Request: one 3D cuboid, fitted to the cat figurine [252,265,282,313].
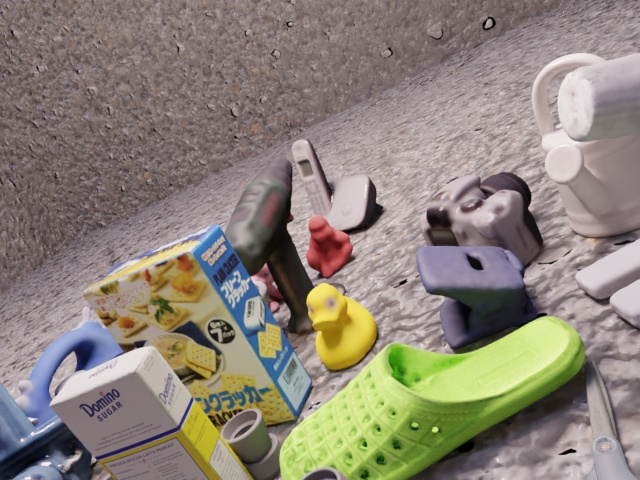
[{"bbox_3d":[-0.110,0.058,0.907,0.127,0.118,0.067,-18,20,30],"label":"cat figurine"}]

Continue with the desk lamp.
[{"bbox_3d":[0.300,-0.070,0.478,0.203,0.214,0.118,-28,17,1],"label":"desk lamp"}]

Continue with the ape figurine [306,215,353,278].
[{"bbox_3d":[0.008,0.003,0.925,0.077,0.092,0.076,-24,18,14],"label":"ape figurine"}]

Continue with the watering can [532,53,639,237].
[{"bbox_3d":[0.295,-0.106,0.621,0.100,0.194,0.173,-20,19,25],"label":"watering can"}]

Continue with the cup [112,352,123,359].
[{"bbox_3d":[-0.233,0.196,0.740,0.118,0.095,0.091,-30,17,-7],"label":"cup"}]

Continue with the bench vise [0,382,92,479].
[{"bbox_3d":[-0.310,0.208,0.610,0.122,0.220,0.206,-38,20,-30],"label":"bench vise"}]

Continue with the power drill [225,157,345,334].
[{"bbox_3d":[-0.048,0.011,0.790,0.075,0.209,0.230,-20,19,25],"label":"power drill"}]

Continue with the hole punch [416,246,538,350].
[{"bbox_3d":[0.158,0.041,0.588,0.101,0.091,0.108,-24,18,12],"label":"hole punch"}]

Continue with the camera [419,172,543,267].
[{"bbox_3d":[0.211,-0.038,0.715,0.137,0.101,0.142,-36,19,-25],"label":"camera"}]

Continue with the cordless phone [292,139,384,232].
[{"bbox_3d":[0.021,-0.106,1.060,0.147,0.185,0.094,-10,25,45],"label":"cordless phone"}]

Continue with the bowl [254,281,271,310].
[{"bbox_3d":[-0.132,0.132,0.802,0.167,0.075,0.167,-26,17,9],"label":"bowl"}]

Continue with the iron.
[{"bbox_3d":[-0.351,0.209,0.806,0.118,0.142,0.258,-22,18,19],"label":"iron"}]

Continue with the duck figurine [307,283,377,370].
[{"bbox_3d":[0.018,0.089,0.674,0.077,0.086,0.104,-22,18,21],"label":"duck figurine"}]
